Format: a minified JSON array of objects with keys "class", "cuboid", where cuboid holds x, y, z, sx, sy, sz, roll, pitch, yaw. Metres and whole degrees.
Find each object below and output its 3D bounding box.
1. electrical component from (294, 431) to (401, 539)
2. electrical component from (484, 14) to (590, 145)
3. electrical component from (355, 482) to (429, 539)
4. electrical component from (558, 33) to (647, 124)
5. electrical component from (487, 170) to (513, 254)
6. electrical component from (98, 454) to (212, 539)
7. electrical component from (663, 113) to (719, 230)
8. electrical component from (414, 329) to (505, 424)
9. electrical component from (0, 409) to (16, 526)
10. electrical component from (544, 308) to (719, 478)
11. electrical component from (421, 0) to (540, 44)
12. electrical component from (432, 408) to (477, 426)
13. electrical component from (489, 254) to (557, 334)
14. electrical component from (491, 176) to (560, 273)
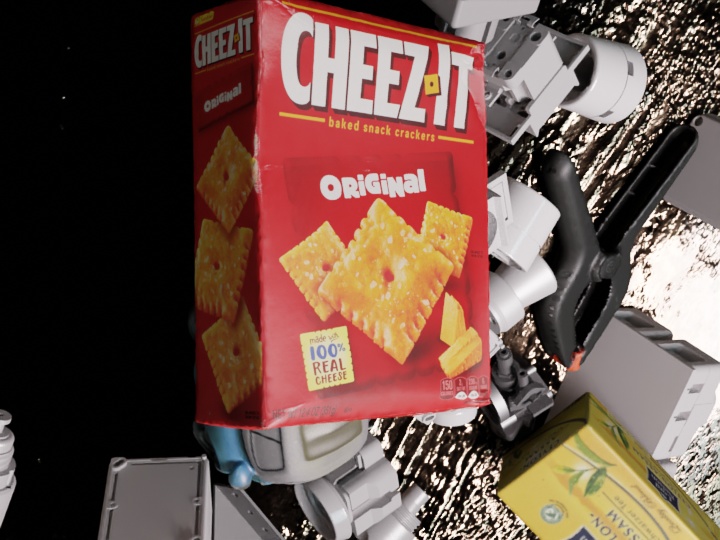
[{"class":"electrical component","cuboid":[-0.010,0.159,0.776,0.057,0.058,0.078,-30,133,-25]},{"class":"electrical component","cuboid":[0.102,-0.126,0.684,0.081,0.042,0.064,-51,145,-6]},{"class":"electrical component","cuboid":[0.027,0.195,0.841,0.062,0.043,0.043,-46,137,-8]},{"class":"electrical component","cuboid":[0.157,-0.130,0.726,0.047,0.055,0.055,7,113,-38]},{"class":"electrical component","cuboid":[0.057,-0.034,0.699,0.081,0.064,0.042,-32,134,-19]},{"class":"electrical component","cuboid":[-0.123,0.159,0.660,0.062,0.096,0.061,-1,123,-5]},{"class":"electrical component","cuboid":[0.303,-0.067,0.847,0.057,0.113,0.078,9,111,-46]},{"class":"electrical component","cuboid":[0.040,0.057,0.751,0.096,0.061,0.062,-46,139,3]},{"class":"electrical component","cuboid":[-0.209,0.113,0.591,0.040,0.040,0.078,9,111,-43]},{"class":"electrical component","cuboid":[0.223,0.137,0.921,0.060,0.105,0.186,1,116,-41]},{"class":"electrical component","cuboid":[0.066,-0.159,0.637,0.066,0.047,0.076,-18,142,-31]},{"class":"electrical component","cuboid":[0.068,0.088,0.808,0.040,0.040,0.046,-20,122,-29]},{"class":"electrical component","cuboid":[0.110,0.014,0.789,0.055,0.045,0.045,-38,135,-13]},{"class":"electrical component","cuboid":[0.106,-0.033,0.748,0.047,0.055,0.055,-56,137,-1]}]
